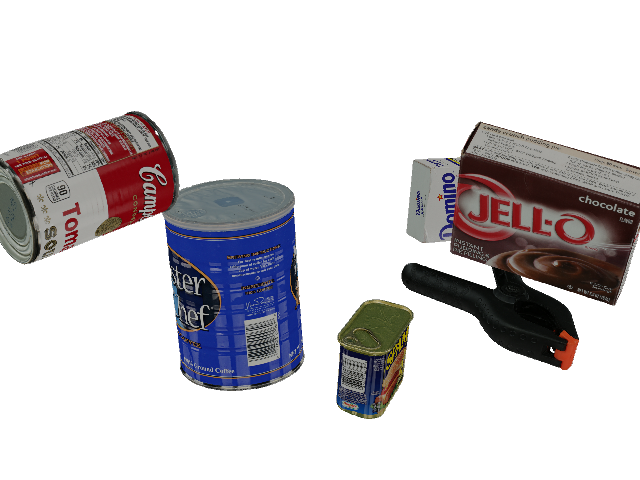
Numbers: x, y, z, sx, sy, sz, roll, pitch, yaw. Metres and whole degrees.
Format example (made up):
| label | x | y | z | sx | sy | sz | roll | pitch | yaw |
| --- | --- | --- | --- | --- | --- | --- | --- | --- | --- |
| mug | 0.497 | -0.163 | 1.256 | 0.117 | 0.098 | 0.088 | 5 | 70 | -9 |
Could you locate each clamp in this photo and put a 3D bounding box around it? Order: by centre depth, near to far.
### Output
| label | x | y | z | sx | sy | sz | roll | pitch | yaw |
| --- | --- | --- | --- | --- | --- | --- | --- | --- | --- |
| clamp | 0.168 | 0.052 | 0.942 | 0.120 | 0.039 | 0.172 | -25 | 44 | -33 |

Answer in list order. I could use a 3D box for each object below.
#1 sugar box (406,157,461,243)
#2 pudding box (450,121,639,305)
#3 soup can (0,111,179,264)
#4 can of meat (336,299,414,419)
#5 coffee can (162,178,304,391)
| label | x | y | z | sx | sy | sz | roll | pitch | yaw |
| --- | --- | --- | --- | --- | --- | --- | --- | --- | --- |
| sugar box | 0.190 | -0.051 | 1.254 | 0.176 | 0.093 | 0.048 | -7 | 21 | -26 |
| pudding box | 0.139 | -0.016 | 0.657 | 0.114 | 0.039 | 0.090 | 17 | -38 | 16 |
| soup can | -0.148 | -0.034 | 0.658 | 0.102 | 0.068 | 0.069 | -24 | 14 | -35 |
| can of meat | 0.055 | 0.123 | 1.105 | 0.057 | 0.084 | 0.102 | 14 | 28 | 18 |
| coffee can | -0.067 | 0.033 | 0.846 | 0.103 | 0.140 | 0.103 | -3 | 21 | 1 |
